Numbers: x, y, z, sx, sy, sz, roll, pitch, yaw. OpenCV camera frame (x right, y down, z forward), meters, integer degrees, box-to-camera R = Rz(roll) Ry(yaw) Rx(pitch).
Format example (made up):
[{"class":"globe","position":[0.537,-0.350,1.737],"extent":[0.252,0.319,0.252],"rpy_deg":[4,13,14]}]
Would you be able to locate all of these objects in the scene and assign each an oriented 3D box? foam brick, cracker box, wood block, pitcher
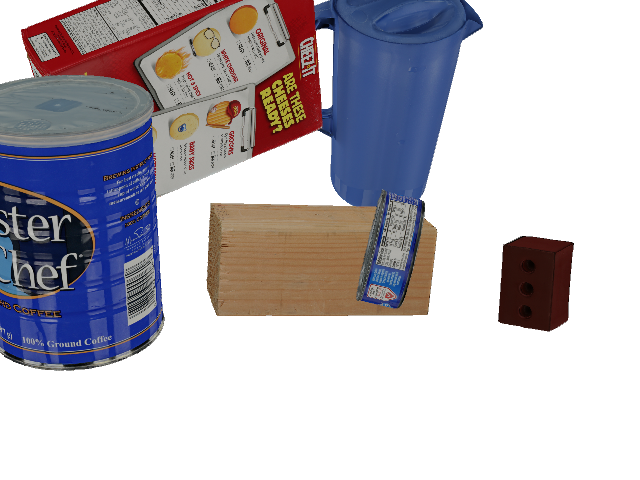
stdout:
[{"class":"foam brick","position":[0.201,0.039,0.995],"extent":[0.053,0.078,0.051],"rpy_deg":[9,16,31]},{"class":"cracker box","position":[-0.110,-0.126,0.841],"extent":[0.213,0.072,0.164],"rpy_deg":[-25,-36,-16]},{"class":"wood block","position":[-0.002,0.019,1.037],"extent":[0.206,0.091,0.090],"rpy_deg":[1,16,-13]},{"class":"pitcher","position":[0.061,-0.148,1.114],"extent":[0.149,0.243,0.144],"rpy_deg":[33,51,25]}]

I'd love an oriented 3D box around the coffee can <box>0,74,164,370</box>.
[{"class":"coffee can","position":[-0.143,-0.012,0.608],"extent":[0.103,0.140,0.103],"rpy_deg":[1,26,-1]}]

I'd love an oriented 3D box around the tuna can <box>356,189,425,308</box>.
[{"class":"tuna can","position":[0.053,0.007,0.800],"extent":[0.034,0.086,0.086],"rpy_deg":[13,0,0]}]
